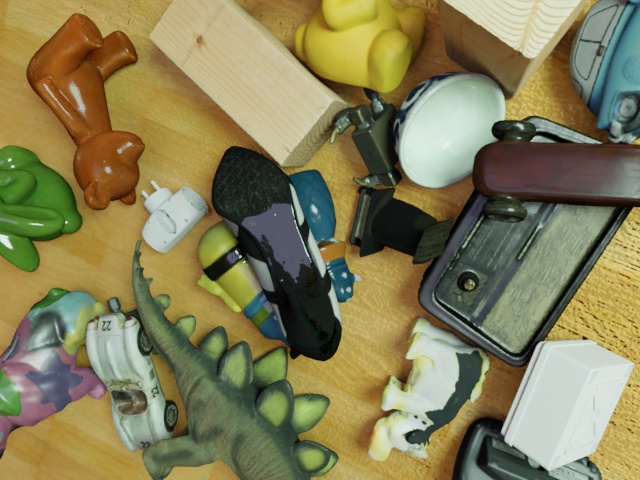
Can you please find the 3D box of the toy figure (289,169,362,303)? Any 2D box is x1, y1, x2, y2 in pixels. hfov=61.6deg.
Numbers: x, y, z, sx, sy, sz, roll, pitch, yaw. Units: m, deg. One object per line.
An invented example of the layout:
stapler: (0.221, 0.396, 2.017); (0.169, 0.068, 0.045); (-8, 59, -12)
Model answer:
toy figure: (0.001, -0.002, 0.610); (0.064, 0.058, 0.154); (-15, 85, -15)

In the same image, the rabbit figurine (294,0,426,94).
rabbit figurine: (0.032, -0.252, 0.520); (0.163, 0.122, 0.173); (25, 141, 19)

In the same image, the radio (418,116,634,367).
radio: (0.205, -0.003, 0.546); (0.131, 0.073, 0.229); (30, 101, 10)

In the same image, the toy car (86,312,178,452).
toy car: (-0.240, 0.185, 0.688); (0.074, 0.056, 0.201); (-6, 110, 16)

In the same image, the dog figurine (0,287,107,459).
dog figurine: (-0.373, 0.164, 0.647); (0.109, 0.219, 0.191); (8, 99, 27)

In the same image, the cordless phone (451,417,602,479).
cordless phone: (0.208, 0.301, 0.588); (0.147, 0.089, 0.184); (20, 112, 12)

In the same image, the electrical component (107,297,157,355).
electrical component: (-0.248, 0.115, 0.716); (0.063, 0.021, 0.094); (-24, 88, 17)

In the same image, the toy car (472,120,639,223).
toy car: (0.238, -0.056, 0.468); (0.202, 0.053, 0.089); (4, 85, 17)

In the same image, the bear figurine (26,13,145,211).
bear figurine: (-0.259, -0.142, 0.642); (0.132, 0.120, 0.196); (-30, 89, 13)

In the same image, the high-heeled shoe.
high-heeled shoe: (-0.041, 0.010, 0.582); (0.086, 0.145, 0.249); (-25, 50, 4)

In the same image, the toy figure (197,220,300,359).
toy figure: (-0.065, 0.052, 0.624); (0.180, 0.082, 0.089); (46, 133, 10)

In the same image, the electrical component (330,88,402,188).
electrical component: (0.055, -0.105, 0.573); (0.045, 0.078, 0.102); (-8, 129, 40)

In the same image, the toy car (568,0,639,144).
toy car: (0.290, -0.174, 0.499); (0.103, 0.109, 0.161); (34, 117, 33)

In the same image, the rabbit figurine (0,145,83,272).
rabbit figurine: (-0.396, -0.030, 0.665); (0.159, 0.170, 0.121); (38, 105, 10)

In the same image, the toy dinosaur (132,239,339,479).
toy dinosaur: (-0.104, 0.216, 0.649); (0.198, 0.105, 0.471); (-42, 93, 9)

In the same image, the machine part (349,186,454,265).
machine part: (0.079, -0.013, 0.569); (0.139, 0.039, 0.084); (23, 100, 56)

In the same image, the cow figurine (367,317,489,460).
cow figurine: (0.117, 0.181, 0.599); (0.098, 0.068, 0.167); (22, 103, 6)
